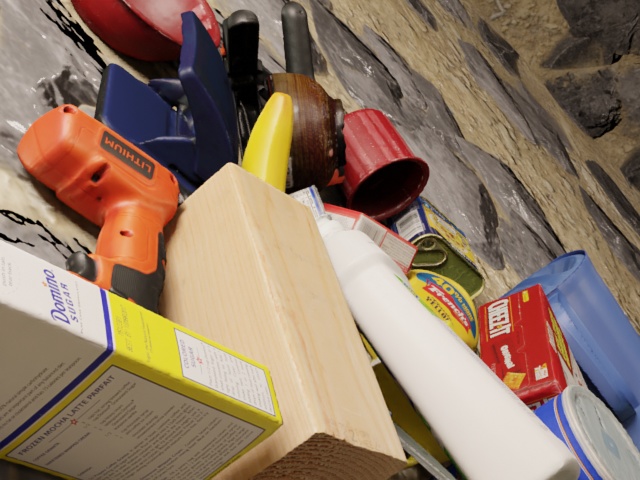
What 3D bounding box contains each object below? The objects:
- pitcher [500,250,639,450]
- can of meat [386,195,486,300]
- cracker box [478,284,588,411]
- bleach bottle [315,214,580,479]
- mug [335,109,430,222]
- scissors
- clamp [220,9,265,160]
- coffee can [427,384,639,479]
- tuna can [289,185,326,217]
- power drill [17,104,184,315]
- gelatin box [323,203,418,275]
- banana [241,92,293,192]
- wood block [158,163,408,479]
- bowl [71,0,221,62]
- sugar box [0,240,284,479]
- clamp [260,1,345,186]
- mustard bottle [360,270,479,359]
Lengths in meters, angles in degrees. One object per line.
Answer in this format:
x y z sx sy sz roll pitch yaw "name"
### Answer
0.301 0.143 1.167 0.149 0.145 0.243 -40 95 -38 "pitcher"
0.117 0.011 1.106 0.102 0.057 0.084 40 22 -29 "can of meat"
0.210 0.172 0.945 0.213 0.072 0.164 61 17 -20 "cracker box"
0.072 0.080 0.744 0.251 0.068 0.102 50 1 26 "bleach bottle"
0.051 -0.071 1.078 0.081 0.093 0.117 59 -8 31 "mug"
0.020 0.110 0.722 0.096 0.016 0.202 20 14 -34 "scissors"
-0.066 -0.132 0.942 0.210 0.036 0.164 -113 -163 -69 "clamp"
0.162 0.188 0.799 0.102 0.140 0.103 42 24 -23 "coffee can"
-0.006 0.001 0.860 0.086 0.033 0.086 162 -92 -89 "tuna can"
-0.138 0.007 0.609 0.184 0.057 0.187 38 28 -37 "power drill"
0.032 -0.002 0.946 0.073 0.030 0.089 17 -9 45 "gelatin box"
-0.036 -0.016 0.805 0.037 0.070 0.198 21 51 -41 "banana"
-0.034 0.066 0.672 0.090 0.091 0.206 28 31 -44 "wood block"
-0.160 -0.204 0.896 0.162 0.055 0.162 42 24 -23 "bowl"
-0.112 0.070 0.509 0.176 0.093 0.048 34 27 -38 "sugar box"
-0.018 -0.135 1.007 0.039 0.120 0.171 -22 72 -29 "clamp"
0.100 0.073 0.969 0.096 0.058 0.191 49 21 8 "mustard bottle"
